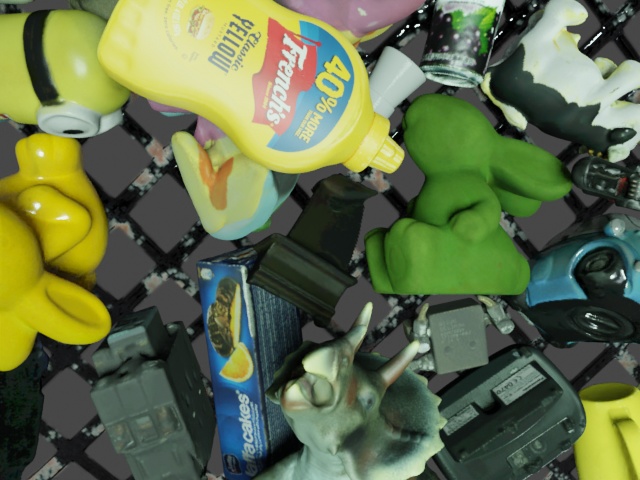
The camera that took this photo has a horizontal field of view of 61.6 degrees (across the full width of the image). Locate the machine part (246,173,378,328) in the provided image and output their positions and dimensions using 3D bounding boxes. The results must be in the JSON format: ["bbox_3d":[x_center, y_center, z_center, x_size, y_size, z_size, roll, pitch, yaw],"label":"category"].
[{"bbox_3d":[-0.001,-0.001,0.430,0.084,0.139,0.039,28,140,1],"label":"machine part"}]

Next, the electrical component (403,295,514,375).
[{"bbox_3d":[0.124,0.086,0.497,0.102,0.045,0.078,-5,99,-5],"label":"electrical component"}]

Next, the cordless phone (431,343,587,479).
[{"bbox_3d":[0.194,0.206,0.518,0.146,0.089,0.184,-34,113,-1],"label":"cordless phone"}]

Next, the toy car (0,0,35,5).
[{"bbox_3d":[-0.309,-0.232,0.391,0.202,0.056,0.073,15,104,-7],"label":"toy car"}]

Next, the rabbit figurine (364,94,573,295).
[{"bbox_3d":[0.118,-0.040,0.442,0.159,0.121,0.170,-1,85,0],"label":"rabbit figurine"}]

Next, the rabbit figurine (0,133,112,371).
[{"bbox_3d":[-0.224,0.010,0.381,0.122,0.173,0.162,-16,97,-8],"label":"rabbit figurine"}]

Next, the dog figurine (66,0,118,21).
[{"bbox_3d":[-0.097,-0.219,0.362,0.190,0.172,0.121,-41,91,-6],"label":"dog figurine"}]

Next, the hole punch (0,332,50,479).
[{"bbox_3d":[-0.296,0.131,0.446,0.116,0.092,0.142,4,97,-36],"label":"hole punch"}]

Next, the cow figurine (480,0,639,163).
[{"bbox_3d":[0.225,-0.116,0.463,0.167,0.068,0.098,39,99,-8],"label":"cow figurine"}]

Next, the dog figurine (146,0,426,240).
[{"bbox_3d":[-0.020,-0.120,0.417,0.219,0.108,0.191,-23,101,-5],"label":"dog figurine"}]

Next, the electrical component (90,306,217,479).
[{"bbox_3d":[-0.132,0.125,0.439,0.058,0.115,0.134,-19,103,-5],"label":"electrical component"}]

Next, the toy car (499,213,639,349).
[{"bbox_3d":[0.242,0.032,0.462,0.109,0.162,0.103,39,65,-15],"label":"toy car"}]

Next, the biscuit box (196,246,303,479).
[{"bbox_3d":[-0.054,0.109,0.462,0.059,0.063,0.202,2,102,37],"label":"biscuit box"}]

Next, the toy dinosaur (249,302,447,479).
[{"bbox_3d":[0.052,0.228,0.409,0.192,0.131,0.404,-36,110,-19],"label":"toy dinosaur"}]

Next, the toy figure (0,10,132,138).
[{"bbox_3d":[-0.225,-0.125,0.387,0.180,0.082,0.089,13,130,9],"label":"toy figure"}]

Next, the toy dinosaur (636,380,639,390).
[{"bbox_3d":[0.375,-0.042,0.428,0.105,0.199,0.470,13,131,2],"label":"toy dinosaur"}]
